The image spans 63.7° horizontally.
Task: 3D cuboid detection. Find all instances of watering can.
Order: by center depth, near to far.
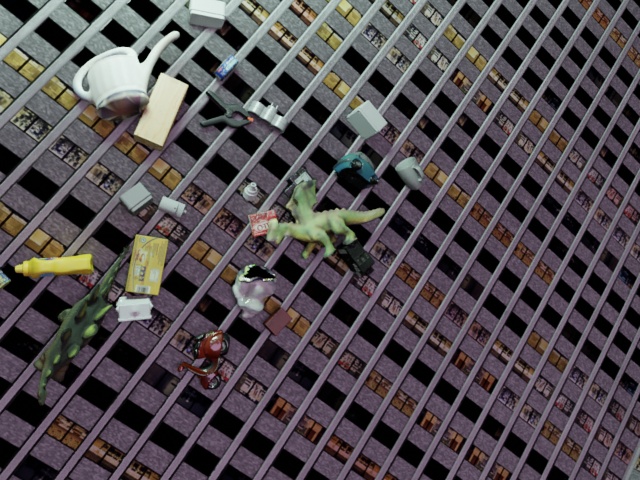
[{"bbox_3d":[-0.553,-0.478,1.502,0.347,0.102,0.227,-21,72,1],"label":"watering can"}]

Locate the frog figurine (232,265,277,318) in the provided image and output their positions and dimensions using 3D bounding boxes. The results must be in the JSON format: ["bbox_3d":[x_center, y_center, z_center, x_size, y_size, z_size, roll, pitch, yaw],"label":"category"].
[{"bbox_3d":[-0.207,0.164,1.633,0.138,0.125,0.156,-10,126,-29],"label":"frog figurine"}]

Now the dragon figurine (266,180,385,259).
[{"bbox_3d":[0.005,-0.085,1.692,0.414,0.122,0.241,-33,103,-19],"label":"dragon figurine"}]
